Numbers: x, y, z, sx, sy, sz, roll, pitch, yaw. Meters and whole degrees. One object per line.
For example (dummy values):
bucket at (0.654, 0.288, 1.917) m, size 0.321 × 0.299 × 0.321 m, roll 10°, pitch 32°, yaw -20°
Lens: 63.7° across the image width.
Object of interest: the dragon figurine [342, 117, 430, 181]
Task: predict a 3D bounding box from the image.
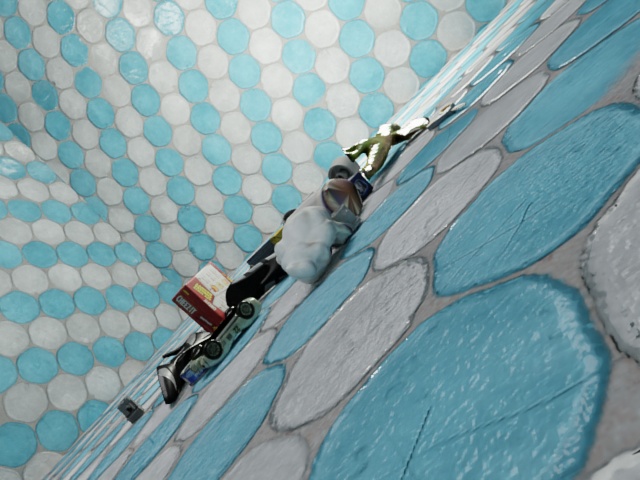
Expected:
dragon figurine at (0.192, -0.269, 1.407) m, size 0.242 × 0.121 × 0.415 m, roll -36°, pitch 16°, yaw 5°

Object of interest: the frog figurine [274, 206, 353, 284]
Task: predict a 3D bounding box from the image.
frog figurine at (-0.029, 0.012, 0.923) m, size 0.136 × 0.122 × 0.162 m, roll -17°, pitch 10°, yaw 36°

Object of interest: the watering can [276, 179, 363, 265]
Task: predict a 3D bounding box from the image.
watering can at (0.004, -0.060, 1.200) m, size 0.221 × 0.103 × 0.354 m, roll -41°, pitch 8°, yaw 28°
